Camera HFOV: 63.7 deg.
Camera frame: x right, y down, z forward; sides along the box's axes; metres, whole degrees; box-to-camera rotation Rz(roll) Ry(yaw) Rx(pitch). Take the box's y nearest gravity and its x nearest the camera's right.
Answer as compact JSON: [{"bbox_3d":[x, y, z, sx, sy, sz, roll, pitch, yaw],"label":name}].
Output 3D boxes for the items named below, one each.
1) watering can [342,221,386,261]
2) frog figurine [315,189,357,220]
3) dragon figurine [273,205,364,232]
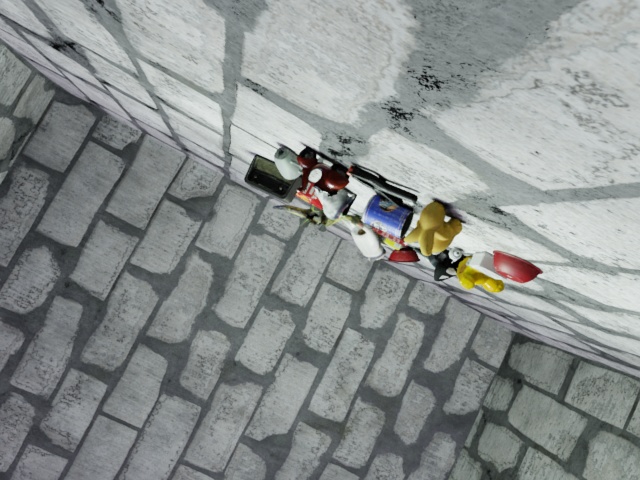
[{"bbox_3d":[0.205,-0.019,2.525,0.221,0.105,0.351,59,168,-25],"label":"watering can"},{"bbox_3d":[0.038,-0.155,1.931,0.160,0.125,0.134,35,144,15],"label":"frog figurine"},{"bbox_3d":[0.007,-0.121,2.406,0.412,0.121,0.244,17,-168,19],"label":"dragon figurine"}]
